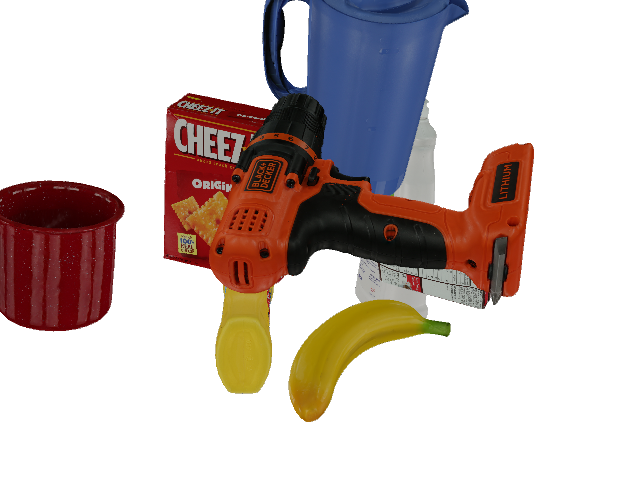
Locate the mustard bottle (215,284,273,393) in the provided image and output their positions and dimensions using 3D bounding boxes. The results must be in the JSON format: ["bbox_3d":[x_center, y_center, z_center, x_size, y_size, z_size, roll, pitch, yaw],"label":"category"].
[{"bbox_3d":[-0.080,0.075,1.160,0.058,0.096,0.191,-1,28,-2],"label":"mustard bottle"}]

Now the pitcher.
[{"bbox_3d":[0.035,-0.157,1.050,0.144,0.243,0.149,-31,57,-32],"label":"pitcher"}]

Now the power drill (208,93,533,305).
[{"bbox_3d":[0.037,-0.031,0.672,0.188,0.057,0.184,4,41,11],"label":"power drill"}]

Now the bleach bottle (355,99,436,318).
[{"bbox_3d":[0.096,-0.038,1.230,0.068,0.251,0.103,-2,22,-24],"label":"bleach bottle"}]

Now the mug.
[{"bbox_3d":[-0.198,0.013,0.751,0.117,0.081,0.093,-6,26,-28],"label":"mug"}]

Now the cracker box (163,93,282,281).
[{"bbox_3d":[-0.114,-0.064,1.359,0.164,0.214,0.072,13,29,15],"label":"cracker box"}]

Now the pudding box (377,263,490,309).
[{"bbox_3d":[0.110,0.018,1.027,0.113,0.039,0.090,14,-29,15],"label":"pudding box"}]

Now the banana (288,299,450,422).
[{"bbox_3d":[0.025,0.083,0.832,0.070,0.037,0.197,14,25,34],"label":"banana"}]
